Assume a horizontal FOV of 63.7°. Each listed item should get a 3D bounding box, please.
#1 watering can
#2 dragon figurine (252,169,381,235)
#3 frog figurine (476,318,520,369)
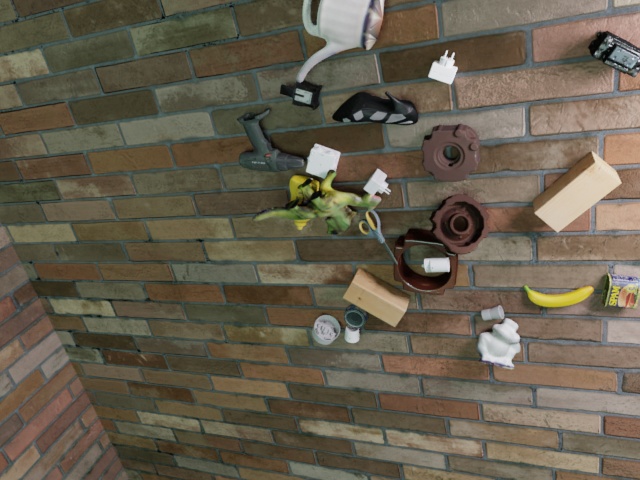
[{"bbox_3d":[0.052,-0.580,1.417,0.225,0.340,0.106,20,32,10],"label":"watering can"},{"bbox_3d":[0.005,-0.084,1.678,0.407,0.125,0.239,-22,-48,26],"label":"dragon figurine"},{"bbox_3d":[0.598,0.337,1.717,0.138,0.160,0.122,12,-5,25],"label":"frog figurine"}]
